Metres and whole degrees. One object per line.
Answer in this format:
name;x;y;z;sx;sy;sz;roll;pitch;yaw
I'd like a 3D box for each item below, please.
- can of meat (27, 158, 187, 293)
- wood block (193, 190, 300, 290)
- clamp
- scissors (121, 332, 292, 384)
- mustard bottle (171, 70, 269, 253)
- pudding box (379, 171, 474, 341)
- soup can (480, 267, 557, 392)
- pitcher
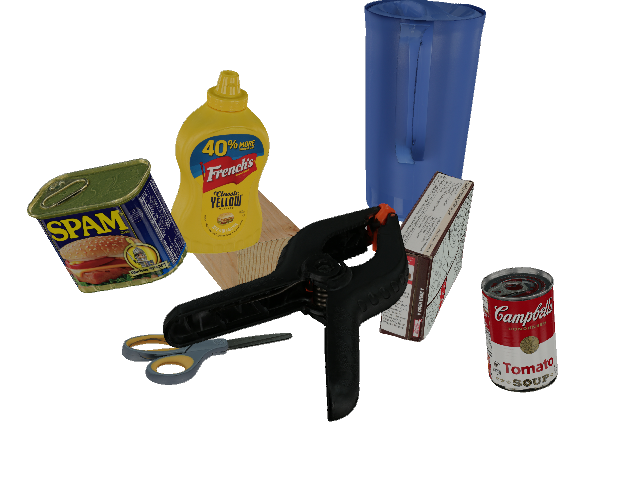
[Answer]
can of meat;-0.166;-0.009;0.846;0.102;0.084;0.057;-9;35;21
wood block;-0.099;0.001;1.357;0.090;0.090;0.206;-9;26;-23
clamp;0.007;0.036;0.621;0.120;0.039;0.171;33;49;25
scissors;-0.116;0.127;1.177;0.201;0.016;0.096;2;26;-18
mustard bottle;-0.101;-0.081;1.094;0.096;0.192;0.058;-5;30;-22
pudding box;0.085;0.012;0.846;0.039;0.090;0.113;15;39;16
soup can;0.192;0.086;1.027;0.068;0.102;0.068;-7;22;3
pitcher;0.108;-0.145;1.204;0.149;0.243;0.145;-12;26;-31
